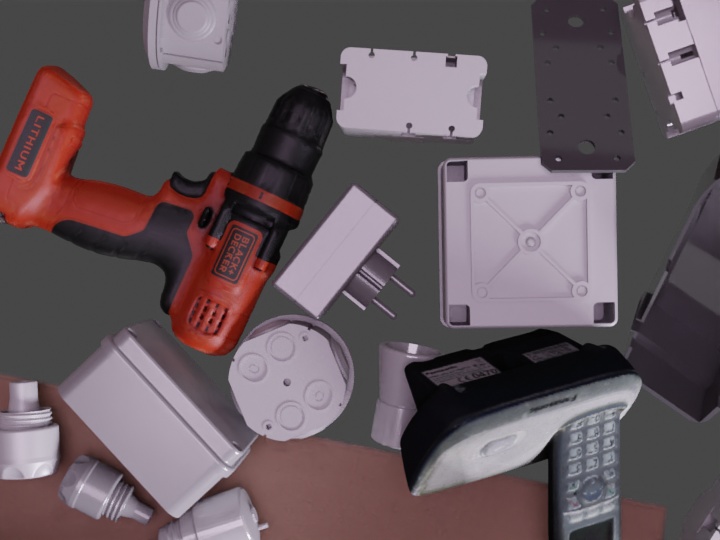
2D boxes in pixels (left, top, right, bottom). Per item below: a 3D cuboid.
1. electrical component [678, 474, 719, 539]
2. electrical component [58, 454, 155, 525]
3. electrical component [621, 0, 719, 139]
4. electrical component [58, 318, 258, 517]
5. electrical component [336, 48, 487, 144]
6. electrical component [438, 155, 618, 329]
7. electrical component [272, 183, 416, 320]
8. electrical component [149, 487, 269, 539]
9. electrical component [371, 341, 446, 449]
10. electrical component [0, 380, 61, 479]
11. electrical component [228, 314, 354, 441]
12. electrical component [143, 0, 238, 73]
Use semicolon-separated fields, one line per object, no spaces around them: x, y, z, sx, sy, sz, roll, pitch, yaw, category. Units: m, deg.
0.239;0.170;0.680;0.050;0.056;0.089;32;92;1;electrical component
-0.164;0.148;0.706;0.061;0.035;0.035;28;92;-1;electrical component
0.211;-0.136;0.680;0.056;0.050;0.089;-19;91;2;electrical component
-0.125;0.090;0.682;0.057;0.078;0.113;-43;89;5;electrical component
0.032;-0.109;0.684;0.089;0.056;0.050;4;91;2;electrical component
0.105;-0.017;0.683;0.109;0.056;0.108;-1;91;2;electrical component
0.000;0.000;0.691;0.076;0.047;0.083;39;92;1;electrical component
-0.101;0.170;0.700;0.078;0.040;0.040;-19;90;2;electrical component
0.029;0.082;0.695;0.044;0.044;0.065;10;96;2;electrical component
-0.219;0.103;0.702;0.043;0.043;0.062;-3;89;2;electrical component
-0.044;0.069;0.692;0.080;0.051;0.080;0;91;2;electrical component
-0.105;-0.164;0.677;0.051;0.080;0.080;8;91;-3;electrical component
